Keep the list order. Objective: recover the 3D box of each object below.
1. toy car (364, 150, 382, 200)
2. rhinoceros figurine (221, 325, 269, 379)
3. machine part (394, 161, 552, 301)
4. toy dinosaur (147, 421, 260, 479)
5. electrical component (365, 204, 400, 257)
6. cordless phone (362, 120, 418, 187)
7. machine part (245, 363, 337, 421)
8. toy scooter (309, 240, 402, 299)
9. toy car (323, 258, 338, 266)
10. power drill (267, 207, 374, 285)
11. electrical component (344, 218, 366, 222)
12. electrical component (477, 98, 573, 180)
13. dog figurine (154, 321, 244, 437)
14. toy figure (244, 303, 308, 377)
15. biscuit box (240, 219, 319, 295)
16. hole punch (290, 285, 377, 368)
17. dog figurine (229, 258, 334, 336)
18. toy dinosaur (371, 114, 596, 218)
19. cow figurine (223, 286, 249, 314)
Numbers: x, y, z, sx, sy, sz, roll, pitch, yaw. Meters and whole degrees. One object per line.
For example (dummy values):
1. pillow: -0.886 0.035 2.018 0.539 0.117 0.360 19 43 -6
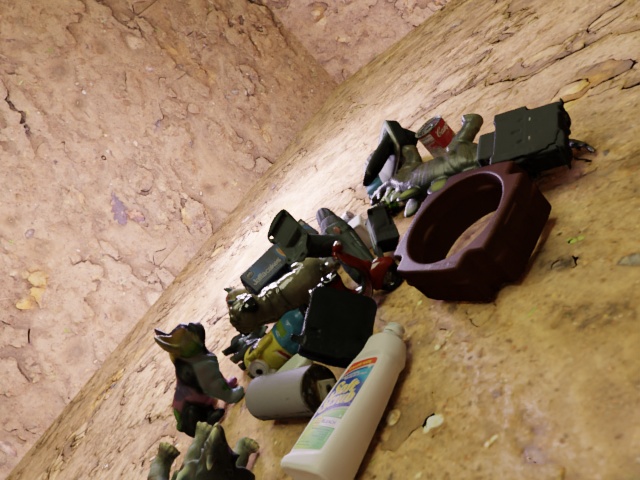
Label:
1. toy car: 0.163 -0.179 1.335 0.161 0.103 0.109 -39 17 15
2. rhinoceros figurine: -0.156 0.229 1.189 0.112 0.073 0.190 -49 17 -7
3. machine part: 0.222 -0.009 0.796 0.201 0.087 0.201 -58 23 -21
4. toy dinosaur: -0.222 0.416 0.854 0.405 0.131 0.192 -43 15 29
5. electrical component: 0.125 -0.002 1.041 0.048 0.119 0.074 -15 -26 -5
6. cordless phone: 0.137 -0.159 1.181 0.184 0.089 0.146 -56 -16 -34
7. machine part: -0.049 0.250 0.875 0.243 0.079 0.079 -28 24 49
8. toy scooter: 0.044 0.078 0.957 0.184 0.135 0.075 -45 18 8
9. toy car: 0.006 0.057 1.236 0.202 0.056 0.073 -53 15 -29
10. power drill: -0.002 -0.003 1.066 0.086 0.207 0.232 -54 51 18
11. electrical component: 0.075 -0.036 1.275 0.063 0.021 0.094 1 15 17
12. electrical component: 0.312 -0.148 0.826 0.134 0.058 0.115 -13 44 34
13. dog figurine: -0.278 0.278 1.117 0.191 0.219 0.108 -47 13 -6
14. toy figure: -0.071 0.199 1.047 0.180 0.082 0.089 -48 4 9
15. biscuit box: -0.088 0.044 1.213 0.203 0.063 0.059 -45 -23 -20
16. hole punch: 0.025 0.149 0.862 0.092 0.142 0.116 112 173 -58
17. dog figurine: -0.074 0.109 1.070 0.190 0.121 0.172 -21 -27 -52
18. toy dinosaur: 0.261 -0.126 0.985 0.472 0.105 0.198 -21 37 45
19. cow figurine: -0.141 0.128 1.277 0.195 0.127 0.086 -40 34 11
